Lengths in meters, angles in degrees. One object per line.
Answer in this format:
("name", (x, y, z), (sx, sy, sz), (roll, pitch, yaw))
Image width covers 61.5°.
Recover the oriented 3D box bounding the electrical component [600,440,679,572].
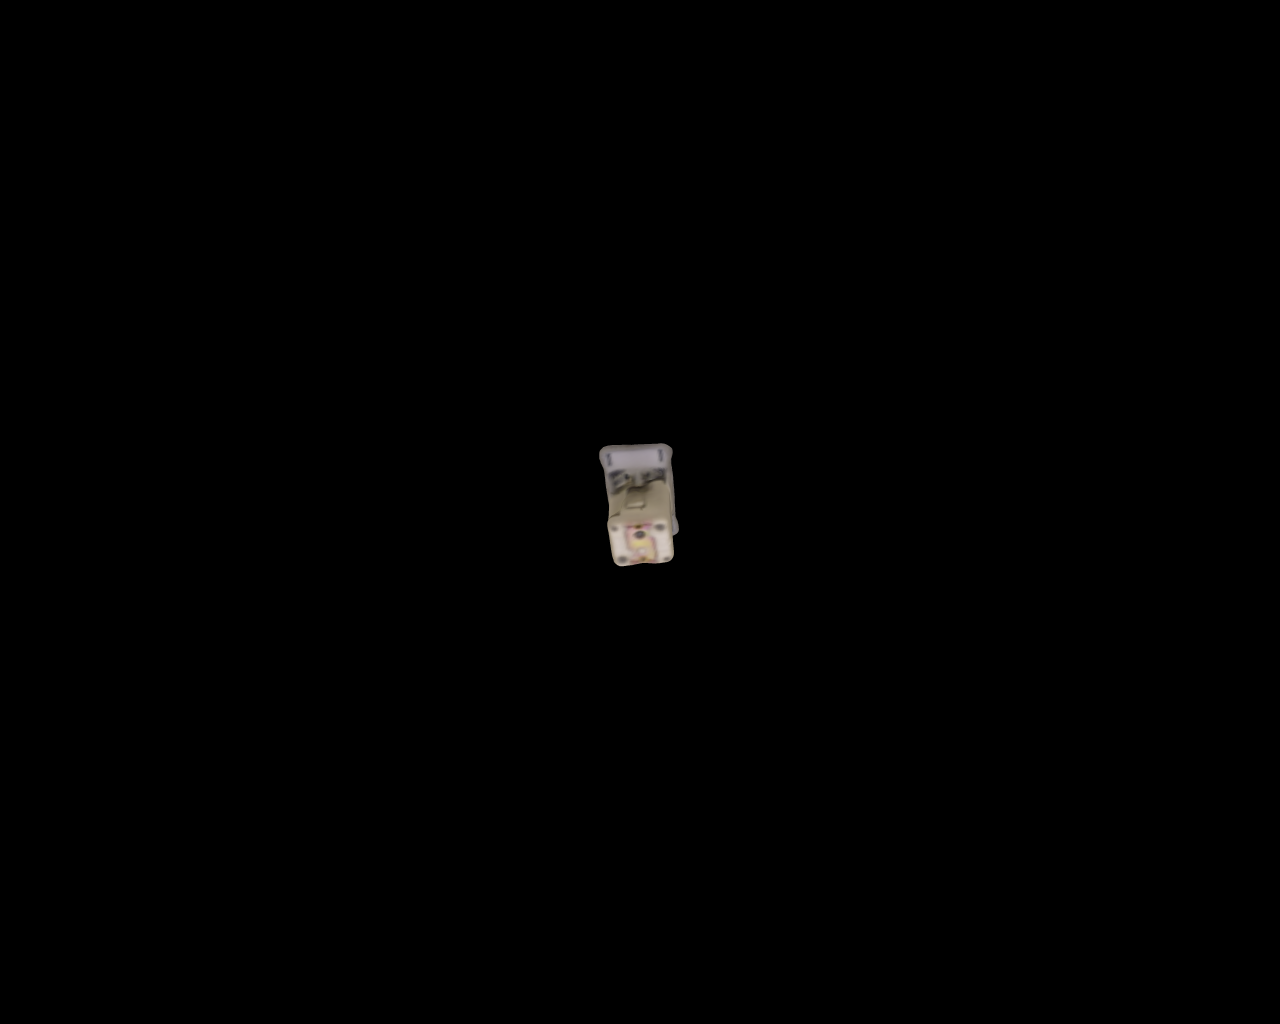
("electrical component", (0.001, -0.003, 0.650), (0.042, 0.064, 0.080), (-4, -43, 4))
